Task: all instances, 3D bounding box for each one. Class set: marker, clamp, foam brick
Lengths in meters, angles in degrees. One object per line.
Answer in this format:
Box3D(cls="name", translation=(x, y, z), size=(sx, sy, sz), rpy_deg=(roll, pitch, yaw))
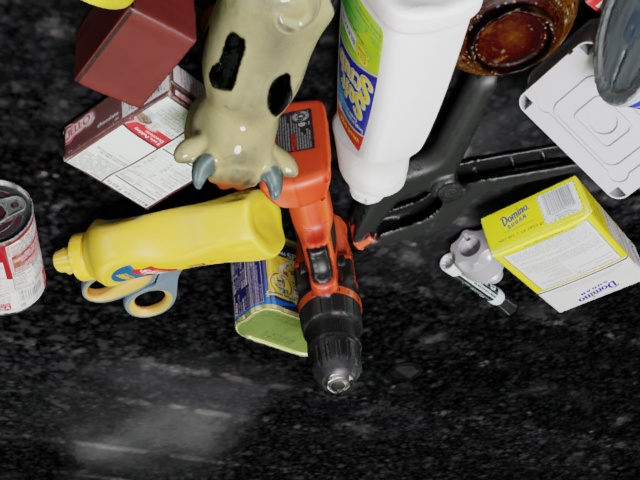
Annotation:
Box3D(cls="marker", translation=(0.157, 0.045, 1.040), size=(0.020, 0.020, 0.121), rpy_deg=(-30, 138, 27))
Box3D(cls="clamp", translation=(0.102, -0.059, 0.876), size=(0.210, 0.036, 0.164), rpy_deg=(-29, 140, 22))
Box3D(cls="foam brick", translation=(-0.124, -0.138, 0.718), size=(0.051, 0.053, 0.078), rpy_deg=(20, 136, -32))

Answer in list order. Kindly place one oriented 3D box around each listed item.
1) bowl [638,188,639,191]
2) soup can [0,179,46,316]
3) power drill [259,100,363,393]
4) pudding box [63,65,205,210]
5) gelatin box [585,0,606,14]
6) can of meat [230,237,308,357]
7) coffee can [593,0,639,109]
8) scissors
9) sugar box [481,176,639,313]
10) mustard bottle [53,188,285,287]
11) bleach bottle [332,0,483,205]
Box3D(cls="bowl", translation=(0.327, -0.088, 0.851), size=(0.162, 0.055, 0.162), rpy_deg=(4, 139, 3))
Box3D(cls="soup can", translation=(-0.263, 0.008, 0.873), size=(0.068, 0.068, 0.102), rpy_deg=(-2, 143, -8))
Box3D(cls="power drill", translation=(-0.005, 0.001, 0.832), size=(0.057, 0.184, 0.187), rpy_deg=(-10, 134, 2))
Box3D(cls="pudding box", translation=(-0.125, -0.077, 0.810), size=(0.114, 0.039, 0.089), rpy_deg=(-27, 142, 28))
Box3D(cls="gelatin box", translation=(0.237, -0.178, 0.749), size=(0.089, 0.030, 0.073), rpy_deg=(24, 132, -35))
Box3D(cls="can of meat", translation=(-0.032, 0.049, 0.957), size=(0.101, 0.084, 0.058), rpy_deg=(22, 134, -34))
Box3D(cls="coffee can", translation=(0.267, -0.126, 0.700), size=(0.140, 0.103, 0.103), rpy_deg=(9, 140, -11))
Box3D(cls="scissors", translation=(-0.118, 0.025, 0.966), size=(0.202, 0.016, 0.096), rpy_deg=(-18, 144, 13))
Box3D(cls="sugar box", translation=(0.223, 0.008, 0.965), size=(0.093, 0.048, 0.176), rpy_deg=(-25, 151, 21))
Box3D(cls="mustard bottle", translation=(-0.132, 0.002, 0.880), size=(0.192, 0.058, 0.096), rpy_deg=(-10, 178, 15))
Box3D(cls="bleach bottle", translation=(0.048, -0.103, 0.749), size=(0.068, 0.102, 0.251), rpy_deg=(-16, 149, -14))
